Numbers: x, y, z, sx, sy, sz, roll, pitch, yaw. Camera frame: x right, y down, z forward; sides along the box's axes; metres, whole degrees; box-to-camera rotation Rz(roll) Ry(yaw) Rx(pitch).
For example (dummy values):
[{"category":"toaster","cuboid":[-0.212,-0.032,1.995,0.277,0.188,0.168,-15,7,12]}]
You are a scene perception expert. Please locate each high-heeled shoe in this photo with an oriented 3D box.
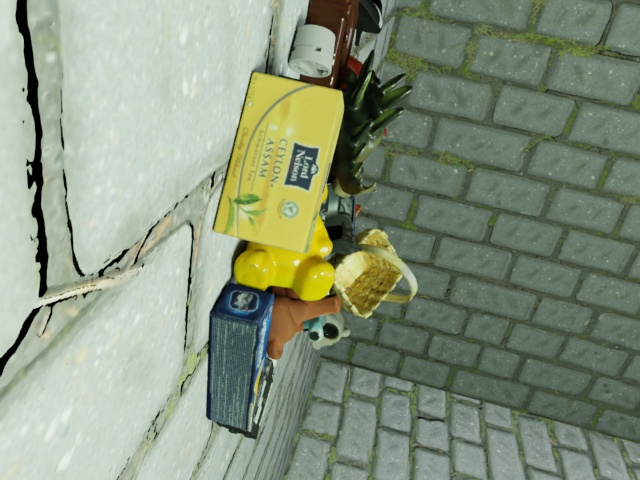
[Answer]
[{"category":"high-heeled shoe","cuboid":[0.079,-0.443,0.962,0.249,0.086,0.145,-61,162,-86]}]

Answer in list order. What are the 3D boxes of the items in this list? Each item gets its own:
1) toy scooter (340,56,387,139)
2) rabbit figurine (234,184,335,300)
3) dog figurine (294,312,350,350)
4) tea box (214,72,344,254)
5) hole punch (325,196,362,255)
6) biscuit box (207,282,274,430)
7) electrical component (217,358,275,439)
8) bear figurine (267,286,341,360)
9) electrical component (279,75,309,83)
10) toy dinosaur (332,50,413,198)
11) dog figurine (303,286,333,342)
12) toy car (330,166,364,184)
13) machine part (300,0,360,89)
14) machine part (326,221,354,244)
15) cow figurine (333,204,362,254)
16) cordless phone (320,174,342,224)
[{"category":"toy scooter","cuboid":[0.075,-0.263,1.059,0.075,0.135,0.183,-54,156,-72]},{"category":"rabbit figurine","cuboid":[-0.029,-0.031,0.675,0.162,0.122,0.173,-77,177,-53]},{"category":"dog figurine","cuboid":[0.014,0.186,1.434,0.121,0.172,0.190,-67,172,28]},{"category":"tea box","cuboid":[-0.040,-0.077,0.565,0.068,0.098,0.169,32,70,-85]},{"category":"hole punch","cuboid":[0.020,-0.036,1.144,0.092,0.142,0.115,-78,168,-51]},{"category":"biscuit box","cuboid":[-0.102,0.151,0.680,0.059,0.063,0.202,-70,172,-54]},{"category":"electrical component","cuboid":[-0.112,0.238,0.830,0.134,0.058,0.115,93,11,-62]},{"category":"bear figurine","cuboid":[-0.042,0.106,0.888,0.196,0.132,0.120,-63,131,-83]},{"category":"electrical component","cuboid":[-0.035,-0.145,0.688,0.119,0.048,0.075,85,20,-74]},{"category":"toy dinosaur","cuboid":[0.050,-0.171,0.821,0.198,0.105,0.472,-54,-160,37]},{"category":"dog figurine","cuboid":[-0.030,0.117,1.140,0.219,0.109,0.191,-70,171,-79]},{"category":"toy car","cuboid":[0.038,-0.149,1.065,0.202,0.089,0.053,-90,-170,-72]},{"category":"machine part","cuboid":[0.018,-0.305,0.795,0.179,0.056,0.179,14,91,-86]},{"category":"machine part","cuboid":[-0.002,-0.003,1.009,0.039,0.139,0.084,59,36,-32]},{"category":"cow figurine","cuboid":[0.027,-0.080,1.220,0.194,0.127,0.085,-63,179,21]},{"category":"cordless phone","cuboid":[-0.038,-0.026,0.914,0.184,0.089,0.146,-60,168,-29]}]
